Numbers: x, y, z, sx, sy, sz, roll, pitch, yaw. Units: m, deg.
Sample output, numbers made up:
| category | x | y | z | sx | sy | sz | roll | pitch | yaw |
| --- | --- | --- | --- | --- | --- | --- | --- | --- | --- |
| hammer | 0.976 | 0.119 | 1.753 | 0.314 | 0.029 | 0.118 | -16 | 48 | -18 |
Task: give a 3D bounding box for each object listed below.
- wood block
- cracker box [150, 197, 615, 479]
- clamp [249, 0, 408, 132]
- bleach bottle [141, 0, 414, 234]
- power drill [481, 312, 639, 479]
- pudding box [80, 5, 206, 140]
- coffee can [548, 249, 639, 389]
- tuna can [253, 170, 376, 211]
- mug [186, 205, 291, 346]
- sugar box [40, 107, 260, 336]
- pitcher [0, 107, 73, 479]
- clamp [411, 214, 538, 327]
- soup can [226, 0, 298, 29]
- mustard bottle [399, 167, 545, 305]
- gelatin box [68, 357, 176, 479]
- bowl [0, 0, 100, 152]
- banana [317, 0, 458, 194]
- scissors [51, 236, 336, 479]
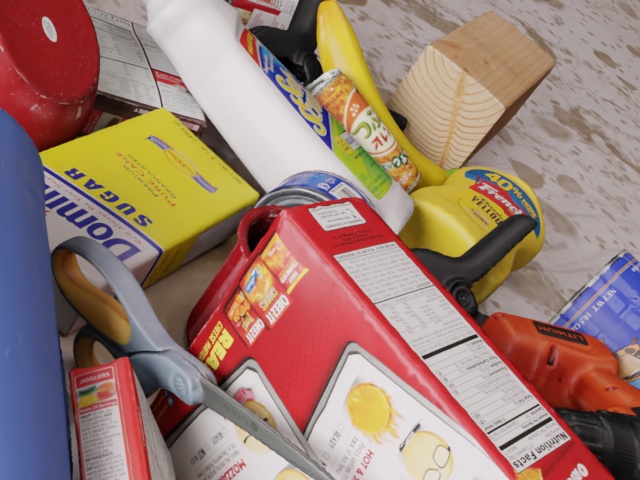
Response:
| category | x | y | z | sx | sy | sz | roll | pitch | yaw |
| --- | --- | --- | --- | --- | --- | --- | --- | --- | --- |
| wood block | 0.146 | -0.145 | 1.027 | 0.090 | 0.091 | 0.205 | 40 | 31 | 6 |
| cracker box | 0.027 | 0.111 | 0.489 | 0.071 | 0.164 | 0.214 | -14 | 57 | -50 |
| clamp | -0.018 | -0.145 | 0.867 | 0.209 | 0.036 | 0.164 | -23 | 93 | -47 |
| bleach bottle | -0.041 | -0.091 | 0.738 | 0.251 | 0.068 | 0.102 | 48 | 20 | -3 |
| power drill | 0.162 | 0.105 | 0.635 | 0.184 | 0.057 | 0.188 | 19 | 12 | -25 |
| pudding box | -0.136 | -0.113 | 0.752 | 0.089 | 0.039 | 0.113 | 13 | 36 | -35 |
| coffee can | 0.242 | 0.091 | 0.791 | 0.140 | 0.103 | 0.102 | 45 | 32 | 15 |
| tuna can | -0.004 | 0.001 | 0.683 | 0.086 | 0.086 | 0.033 | 40 | 32 | 6 |
| mug | -0.026 | 0.033 | 0.621 | 0.093 | 0.082 | 0.117 | 21 | 34 | -24 |
| sugar box | -0.119 | -0.019 | 0.633 | 0.093 | 0.048 | 0.176 | 41 | 30 | 8 |
| pitcher | -0.155 | 0.066 | 0.418 | 0.149 | 0.145 | 0.243 | 2 | 47 | -26 |
| clamp | 0.094 | 0.034 | 0.738 | 0.171 | 0.039 | 0.120 | 7 | 66 | -26 |
| soup can | -0.052 | -0.202 | 0.927 | 0.102 | 0.069 | 0.068 | 10 | 40 | -37 |
| mustard bottle | 0.134 | -0.014 | 0.869 | 0.096 | 0.058 | 0.191 | 45 | 31 | 11 |
| gelatin box | -0.082 | 0.107 | 0.464 | 0.030 | 0.089 | 0.073 | -14 | 47 | -5 |
| bowl | -0.178 | -0.114 | 0.620 | 0.162 | 0.055 | 0.162 | 40 | 42 | -49 |
| banana | 0.047 | -0.100 | 0.870 | 0.197 | 0.037 | 0.069 | 52 | 38 | -25 |
| scissors | -0.065 | 0.074 | 0.492 | 0.016 | 0.096 | 0.202 | -24 | 52 | -36 |
